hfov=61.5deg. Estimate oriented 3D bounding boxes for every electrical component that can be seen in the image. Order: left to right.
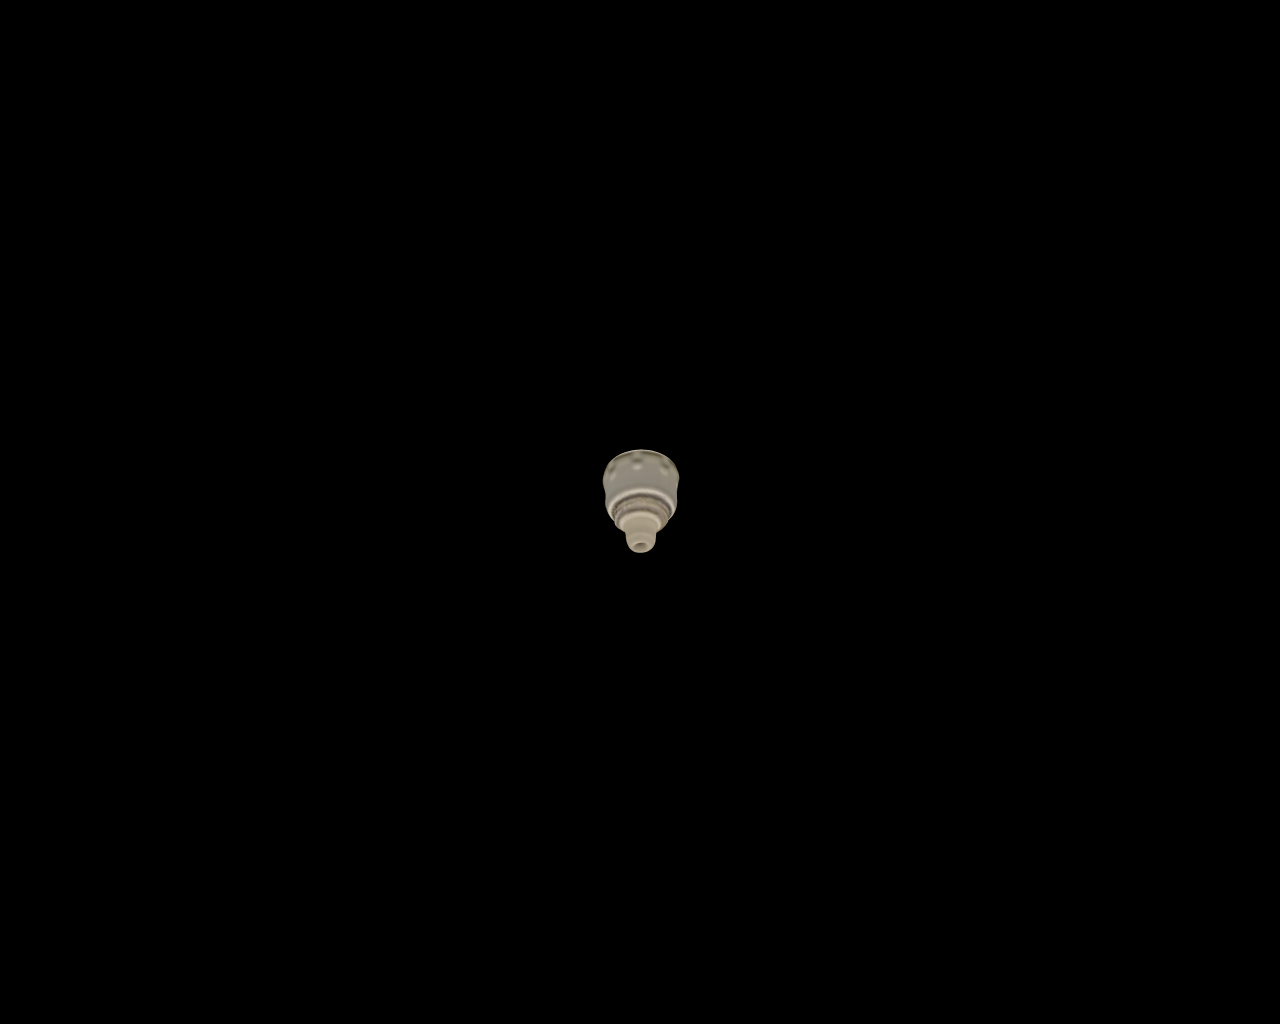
[{"bbox_3d":[0.001,-0.003,0.650,0.048,0.062,0.048,0,-38,0],"label":"electrical component"}]
